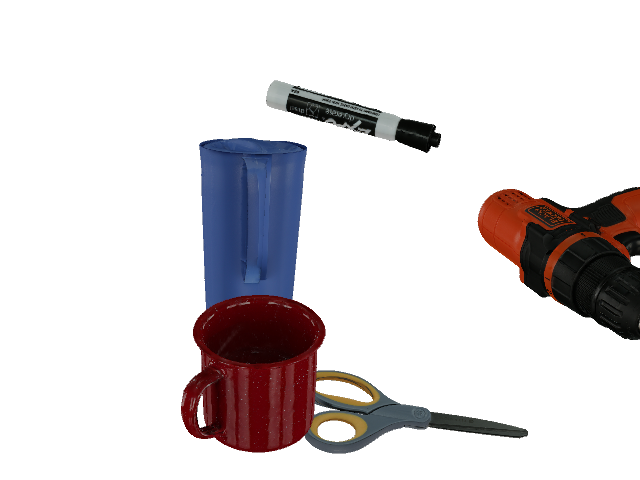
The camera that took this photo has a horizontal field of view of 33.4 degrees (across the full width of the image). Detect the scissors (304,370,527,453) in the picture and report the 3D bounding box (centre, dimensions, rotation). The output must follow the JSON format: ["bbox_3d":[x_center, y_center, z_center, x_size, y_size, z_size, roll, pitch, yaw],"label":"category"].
[{"bbox_3d":[0.073,0.166,0.930,0.202,0.016,0.096,18,42,13],"label":"scissors"}]

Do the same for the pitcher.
[{"bbox_3d":[-0.087,-0.004,1.332,0.145,0.243,0.148,12,16,36],"label":"pitcher"}]

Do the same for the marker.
[{"bbox_3d":[0.022,-0.083,0.713,0.121,0.020,0.020,18,4,15],"label":"marker"}]

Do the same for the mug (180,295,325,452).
[{"bbox_3d":[-0.052,0.102,0.760,0.093,0.081,0.117,23,35,33],"label":"mug"}]

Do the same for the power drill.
[{"bbox_3d":[0.228,-0.001,0.738,0.187,0.057,0.185,-12,29,-20],"label":"power drill"}]
